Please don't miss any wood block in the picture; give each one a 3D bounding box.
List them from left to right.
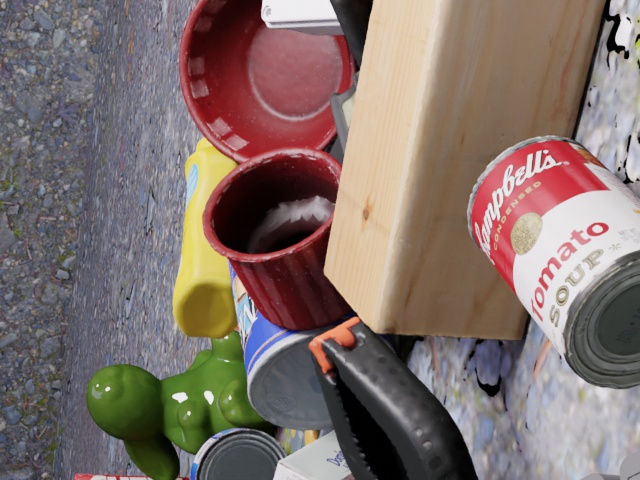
[{"bbox_3d":[0.072,-0.061,0.559,0.091,0.090,0.206,-131,48,-64],"label":"wood block"}]

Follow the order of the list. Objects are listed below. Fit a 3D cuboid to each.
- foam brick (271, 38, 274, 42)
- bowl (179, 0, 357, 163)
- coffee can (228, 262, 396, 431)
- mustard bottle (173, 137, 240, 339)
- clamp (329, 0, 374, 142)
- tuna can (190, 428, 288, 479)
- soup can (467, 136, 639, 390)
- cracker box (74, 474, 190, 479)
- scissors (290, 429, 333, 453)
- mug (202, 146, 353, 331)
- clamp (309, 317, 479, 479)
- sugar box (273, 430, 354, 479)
[{"bbox_3d":[-0.030,-0.150,0.941,0.051,0.053,0.078,-114,32,-55],"label":"foam brick"},{"bbox_3d":[-0.033,-0.140,0.865,0.055,0.162,0.162,-23,-53,-61],"label":"bowl"},{"bbox_3d":[-0.009,0.048,0.754,0.140,0.102,0.103,-104,26,-45],"label":"coffee can"},{"bbox_3d":[-0.089,-0.020,0.899,0.096,0.058,0.191,103,169,-54],"label":"mustard bottle"},{"bbox_3d":[0.044,-0.092,0.626,0.039,0.120,0.171,33,122,48],"label":"clamp"},{"bbox_3d":[-0.068,0.206,0.920,0.034,0.086,0.086,158,115,-72],"label":"tuna can"},{"bbox_3d":[0.113,0.008,0.456,0.102,0.068,0.068,-116,35,-56],"label":"soup can"},{"bbox_3d":[-0.148,0.302,1.014,0.214,0.164,0.072,-133,52,-65],"label":"cracker box"},{"bbox_3d":[-0.012,0.196,0.863,0.096,0.016,0.202,-179,93,-71],"label":"scissors"},{"bbox_3d":[-0.004,0.001,0.662,0.081,0.117,0.093,65,-157,-44],"label":"mug"},{"bbox_3d":[0.062,0.133,0.514,0.210,0.036,0.165,63,153,1],"label":"clamp"},{"bbox_3d":[-0.013,0.222,0.718,0.048,0.093,0.176,25,106,23],"label":"sugar box"}]
